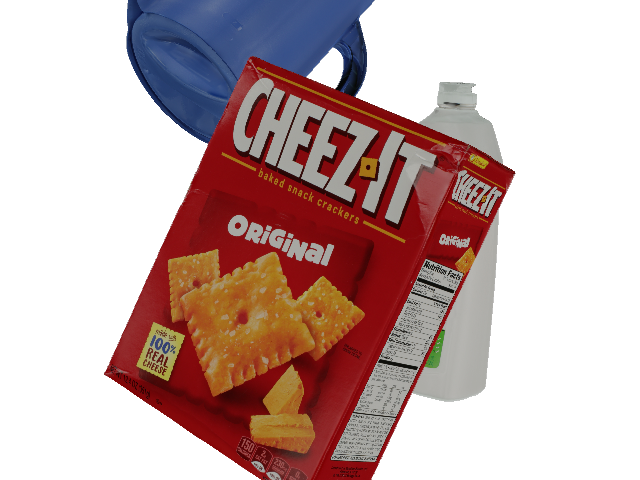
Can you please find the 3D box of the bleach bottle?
[{"bbox_3d":[0.095,-0.003,0.869,0.103,0.251,0.067,13,15,42],"label":"bleach bottle"}]

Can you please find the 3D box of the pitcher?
[{"bbox_3d":[-0.029,-0.190,0.893,0.145,0.242,0.149,25,-32,31],"label":"pitcher"}]

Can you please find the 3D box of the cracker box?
[{"bbox_3d":[-0.012,0.021,0.615,0.164,0.214,0.072,27,5,33],"label":"cracker box"}]
